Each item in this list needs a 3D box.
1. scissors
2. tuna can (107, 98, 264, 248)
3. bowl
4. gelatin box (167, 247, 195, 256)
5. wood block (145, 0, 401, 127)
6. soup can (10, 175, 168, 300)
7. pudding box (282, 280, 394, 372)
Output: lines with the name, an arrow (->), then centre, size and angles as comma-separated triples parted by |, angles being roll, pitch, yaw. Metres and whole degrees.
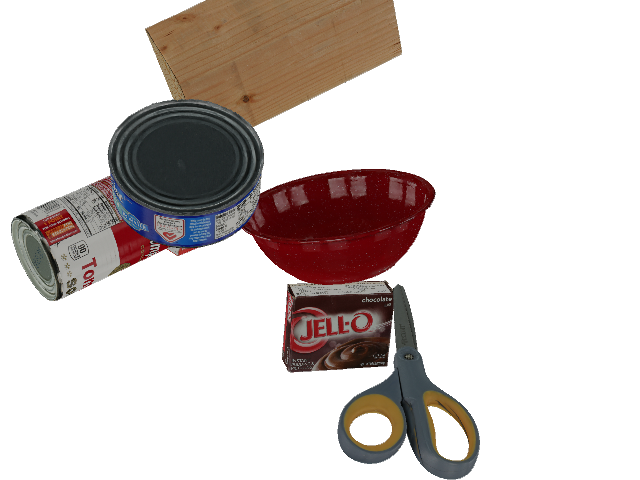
scissors -> 0.043, 0.088, 0.715 | 0.096, 0.016, 0.202 | -4, 31, -15
tuna can -> -0.075, -0.038, 0.601 | 0.086, 0.086, 0.034 | 0, -38, -7
bowl -> 0.016, -0.007, 0.874 | 0.162, 0.055, 0.162 | -8, 21, 3
gelatin box -> -0.140, -0.026, 1.042 | 0.089, 0.030, 0.073 | 30, 36, 32
wood block -> -0.040, -0.181, 0.975 | 0.206, 0.090, 0.091 | -27, -38, -8
soup can -> -0.163, -0.007, 0.774 | 0.102, 0.068, 0.069 | -27, 15, -30
pudding box -> 0.018, 0.090, 1.131 | 0.113, 0.090, 0.039 | -3, 26, -15
